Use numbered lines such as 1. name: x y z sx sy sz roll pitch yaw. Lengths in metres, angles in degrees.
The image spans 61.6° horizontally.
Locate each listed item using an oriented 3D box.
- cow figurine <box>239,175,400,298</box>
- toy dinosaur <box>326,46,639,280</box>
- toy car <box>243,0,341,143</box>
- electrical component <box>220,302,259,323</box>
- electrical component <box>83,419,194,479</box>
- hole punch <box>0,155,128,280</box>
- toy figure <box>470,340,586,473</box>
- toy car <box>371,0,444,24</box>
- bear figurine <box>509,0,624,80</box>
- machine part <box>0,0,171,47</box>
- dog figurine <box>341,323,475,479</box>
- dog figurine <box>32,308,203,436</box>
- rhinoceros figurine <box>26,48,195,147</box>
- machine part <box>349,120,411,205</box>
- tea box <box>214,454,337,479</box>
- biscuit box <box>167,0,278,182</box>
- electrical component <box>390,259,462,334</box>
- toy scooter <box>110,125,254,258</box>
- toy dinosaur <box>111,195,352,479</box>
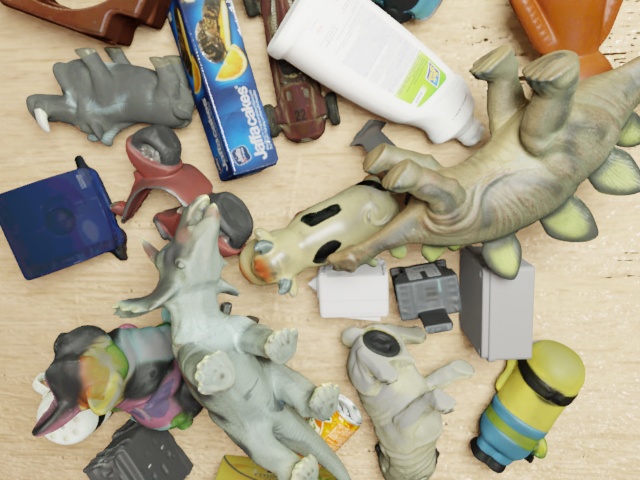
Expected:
1. cow figurine: -0.001 -0.002 0.611 0.195 0.127 0.085 -25 97 6
2. toy dinosaur: 0.211 -0.086 0.515 0.471 0.105 0.198 -34 123 14
3. toy car: -0.032 -0.211 0.607 0.089 0.053 0.202 -7 102 8
4. electrical component: -0.107 0.139 0.688 0.078 0.045 0.102 21 102 -3
5. electrical component: -0.223 0.305 0.695 0.058 0.115 0.134 -29 99 13
6. hole punch: -0.313 -0.021 0.647 0.116 0.092 0.142 -20 97 4
7. toy figure: 0.255 0.205 0.657 0.082 0.089 0.180 29 100 -10
8. toy car: 0.068 -0.308 0.557 0.162 0.109 0.103 25 61 3
9. bear figurine: 0.261 -0.216 0.570 0.120 0.132 0.195 -14 119 8
10. machine part: -0.254 -0.329 0.578 0.201 0.087 0.200 20 102 1
11. dog figurine: 0.083 0.214 0.674 0.173 0.121 0.190 36 124 29
12. dog figurine: -0.220 0.171 0.615 0.108 0.219 0.191 -18 100 10
13. rhinoceros figurine: -0.240 -0.166 0.623 0.190 0.073 0.112 0 113 2
14. machine part: 0.098 -0.080 0.620 0.139 0.084 0.039 45 126 2
15. tea box: -0.056 0.356 0.720 0.170 0.068 0.098 5 103 3
16. biscuit box: -0.108 -0.170 0.598 0.059 0.063 0.202 -21 97 -25
17. electrical component: 0.123 0.063 0.621 0.075 0.119 0.047 -10 102 8
18. toy scooter: -0.176 -0.037 0.639 0.135 0.075 0.183 -32 109 28
19. toy dinosaur: -0.090 0.155 0.603 0.131 0.192 0.404 -38 123 -27
